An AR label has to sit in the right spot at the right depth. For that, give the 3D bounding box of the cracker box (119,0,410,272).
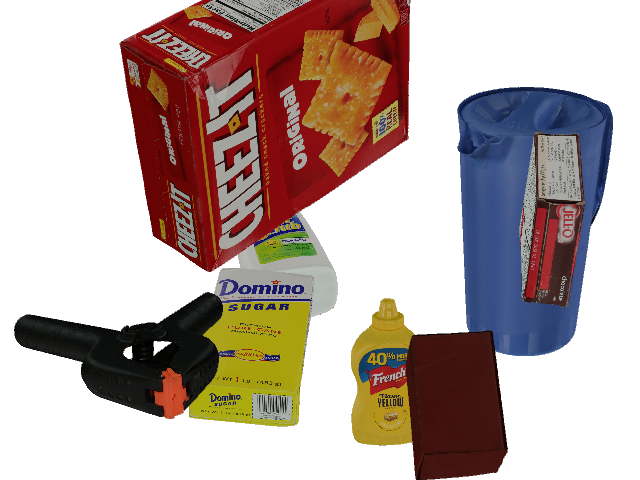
[{"bbox_3d":[-0.027,-0.101,0.752,0.072,0.164,0.213,31,51,32],"label":"cracker box"}]

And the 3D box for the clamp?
[{"bbox_3d":[-0.120,0.077,0.775,0.164,0.036,0.210,-9,14,-26],"label":"clamp"}]

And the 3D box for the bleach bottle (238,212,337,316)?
[{"bbox_3d":[-0.059,0.002,1.238,0.102,0.068,0.251,-8,29,-13],"label":"bleach bottle"}]

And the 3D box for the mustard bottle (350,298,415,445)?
[{"bbox_3d":[0.088,0.167,1.378,0.096,0.192,0.058,-2,16,-2],"label":"mustard bottle"}]

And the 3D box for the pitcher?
[{"bbox_3d":[0.204,-0.020,1.021,0.149,0.243,0.145,1,27,8],"label":"pitcher"}]

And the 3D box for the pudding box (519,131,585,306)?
[{"bbox_3d":[0.174,-0.018,0.802,0.039,0.090,0.113,5,33,6],"label":"pudding box"}]

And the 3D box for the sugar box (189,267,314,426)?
[{"bbox_3d":[-0.058,0.090,0.956,0.093,0.048,0.176,5,35,1],"label":"sugar box"}]

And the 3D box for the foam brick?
[{"bbox_3d":[0.082,0.101,0.652,0.051,0.078,0.053,-2,-27,-1],"label":"foam brick"}]
